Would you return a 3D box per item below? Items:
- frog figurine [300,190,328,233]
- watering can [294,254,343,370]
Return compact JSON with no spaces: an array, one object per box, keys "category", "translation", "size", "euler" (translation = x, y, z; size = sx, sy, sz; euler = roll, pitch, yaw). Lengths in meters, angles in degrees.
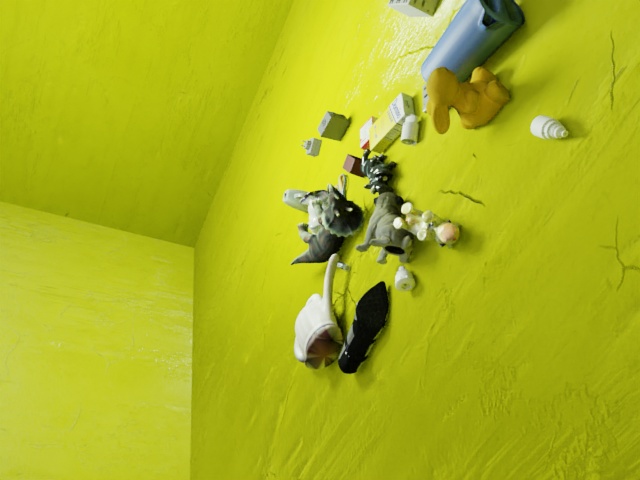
[{"category":"frog figurine","translation":[0.005,-0.090,1.784],"size":[0.135,0.124,0.160],"euler":[-28,85,49]},{"category":"watering can","translation":[0.003,0.230,1.529],"size":[0.343,0.103,0.228],"euler":[-67,24,17]}]
